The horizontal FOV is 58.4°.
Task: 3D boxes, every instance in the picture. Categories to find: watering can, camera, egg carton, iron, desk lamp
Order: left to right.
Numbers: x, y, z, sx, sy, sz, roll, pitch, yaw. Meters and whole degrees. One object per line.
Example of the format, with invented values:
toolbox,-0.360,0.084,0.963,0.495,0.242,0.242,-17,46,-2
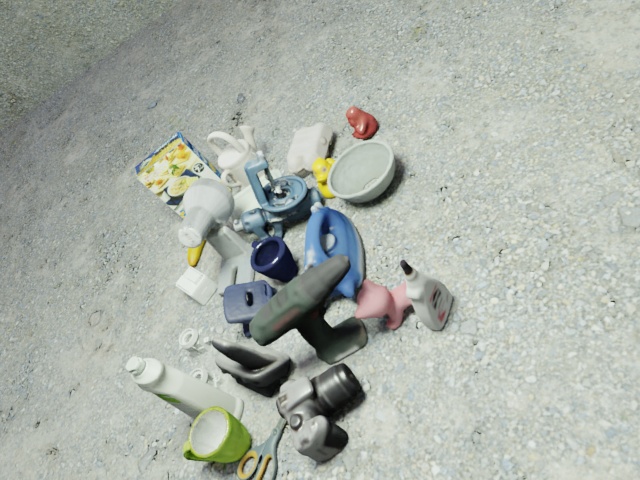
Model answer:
desk lamp,-0.243,-0.013,1.348,0.117,0.214,0.203,-21,46,23
watering can,-0.220,-0.226,1.522,0.100,0.195,0.173,-18,47,25
egg carton,-0.023,-0.232,1.471,0.107,0.070,0.150,-8,52,32
camera,0.003,0.284,0.999,0.137,0.101,0.143,-36,42,7
iron,0.011,0.004,1.194,0.118,0.142,0.258,-20,46,23

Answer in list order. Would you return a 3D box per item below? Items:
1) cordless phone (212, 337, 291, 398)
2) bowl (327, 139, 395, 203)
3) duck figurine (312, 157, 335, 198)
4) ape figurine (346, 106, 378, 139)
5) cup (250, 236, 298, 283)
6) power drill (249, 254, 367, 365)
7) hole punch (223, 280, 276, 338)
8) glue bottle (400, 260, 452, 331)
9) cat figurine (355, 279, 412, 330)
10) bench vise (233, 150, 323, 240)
cordless phone,-0.159,0.220,1.112,0.147,0.186,0.094,5,60,40
bowl,0.104,-0.143,1.296,0.167,0.075,0.167,-20,46,23
duck figurine,0.015,-0.163,1.372,0.077,0.086,0.104,-15,48,27
ape figurine,0.095,-0.294,1.415,0.076,0.092,0.077,-22,46,21
cup,-0.101,0.048,1.279,0.092,0.095,0.117,-50,42,-8
power drill,-0.002,0.137,1.044,0.229,0.209,0.075,-32,43,11
hole punch,-0.149,0.138,1.243,0.101,0.091,0.108,-29,43,15
glue bottle,0.175,0.085,0.979,0.037,0.174,0.078,0,57,37
cat figurine,0.123,0.105,1.043,0.127,0.118,0.067,-33,43,11
bench vise,-0.122,-0.092,1.316,0.207,0.220,0.121,-45,42,-3
